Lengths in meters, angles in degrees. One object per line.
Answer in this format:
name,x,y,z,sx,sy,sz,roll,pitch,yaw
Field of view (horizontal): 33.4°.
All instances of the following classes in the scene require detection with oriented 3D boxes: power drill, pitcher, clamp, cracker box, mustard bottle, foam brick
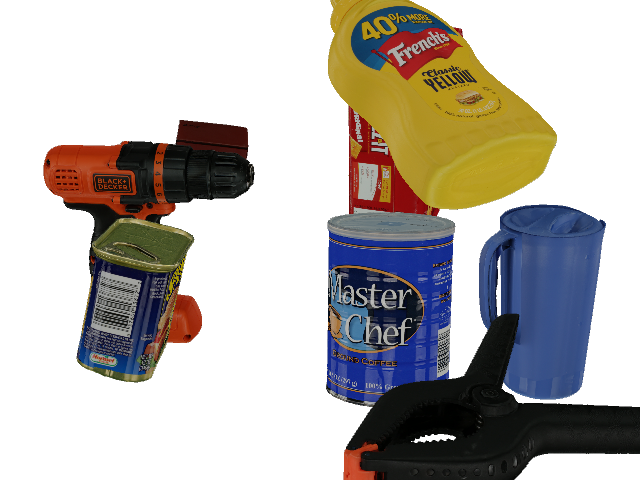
power drill,-0.149,0.000,0.962,0.184,0.188,0.057,3,26,7
pitcher,0.288,0.083,1.401,0.149,0.243,0.144,5,20,16
clamp,0.095,0.099,0.627,0.209,0.036,0.165,-11,25,-26
cracker box,0.086,-0.098,1.016,0.072,0.164,0.213,7,28,16
mustard bottle,0.060,-0.105,0.688,0.096,0.192,0.058,-17,-37,-24
foam brick,-0.120,-0.094,1.163,0.078,0.051,0.053,6,30,-6

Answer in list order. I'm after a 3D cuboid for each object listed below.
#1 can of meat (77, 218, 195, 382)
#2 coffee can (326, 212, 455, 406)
can of meat,-0.126,0.039,0.725,0.057,0.084,0.102,14,13,-2
coffee can,0.056,0.053,0.869,0.103,0.140,0.103,1,10,0
